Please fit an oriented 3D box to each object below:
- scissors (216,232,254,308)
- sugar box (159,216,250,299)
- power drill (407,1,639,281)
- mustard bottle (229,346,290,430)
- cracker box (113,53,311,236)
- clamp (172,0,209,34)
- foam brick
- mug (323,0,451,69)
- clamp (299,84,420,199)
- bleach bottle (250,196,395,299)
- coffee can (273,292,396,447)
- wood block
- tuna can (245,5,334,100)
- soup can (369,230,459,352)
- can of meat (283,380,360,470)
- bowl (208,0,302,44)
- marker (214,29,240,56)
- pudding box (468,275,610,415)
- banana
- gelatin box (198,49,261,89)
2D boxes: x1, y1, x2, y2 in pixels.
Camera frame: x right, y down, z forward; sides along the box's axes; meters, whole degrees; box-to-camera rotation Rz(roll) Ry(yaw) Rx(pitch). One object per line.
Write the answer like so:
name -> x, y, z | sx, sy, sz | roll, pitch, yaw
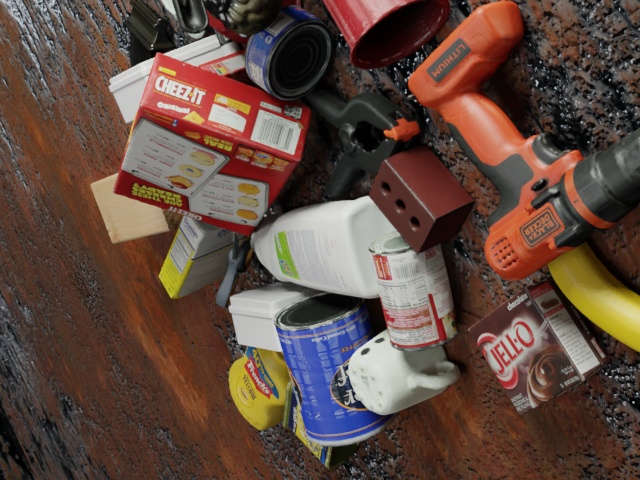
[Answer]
scissors -> -0.103, 0.036, 1.232 | 0.016, 0.096, 0.201 | 24, -179, 3
sugar box -> -0.135, 0.004, 1.309 | 0.048, 0.093, 0.176 | 55, 147, 17
power drill -> 0.160, -0.083, 0.801 | 0.185, 0.057, 0.188 | -41, 71, 42
mustard bottle -> -0.059, 0.164, 1.337 | 0.096, 0.058, 0.192 | 63, 150, 18
cracker box -> -0.117, -0.093, 1.113 | 0.214, 0.164, 0.072 | 130, 156, -64
clamp -> -0.132, -0.298, 0.881 | 0.210, 0.036, 0.165 | 61, 151, 26
foam brick -> 0.091, -0.038, 0.963 | 0.078, 0.051, 0.053 | 52, 147, 23
mug -> 0.050, -0.199, 0.891 | 0.081, 0.093, 0.117 | 62, -173, 17
clamp -> 0.033, -0.108, 1.021 | 0.172, 0.039, 0.120 | -16, 100, 60
bleach bottle -> -0.007, 0.001, 1.139 | 0.251, 0.068, 0.102 | 7, 113, 59
coffee can -> 0.016, 0.137, 1.154 | 0.103, 0.102, 0.140 | 8, 117, 56
wood block -> -0.212, -0.058, 1.389 | 0.206, 0.090, 0.091 | -10, 102, 60
tuna can -> -0.028, -0.178, 1.017 | 0.034, 0.086, 0.086 | 39, 141, 34
soup can -> 0.089, 0.046, 1.010 | 0.069, 0.068, 0.102 | 10, 118, 55
can of meat -> 0.005, 0.211, 1.272 | 0.084, 0.057, 0.102 | 42, 143, 32
bowl -> -0.087, -0.263, 1.081 | 0.162, 0.055, 0.162 | 36, 139, 40
marker -> -0.117, -0.257, 1.168 | 0.020, 0.020, 0.121 | -17, 96, 60
pudding box -> 0.186, 0.091, 0.918 | 0.090, 0.039, 0.114 | 59, 150, 12
banana -> 0.235, 0.046, 0.810 | 0.198, 0.037, 0.070 | 44, 144, 32
gelatin box -> -0.099, -0.159, 1.155 | 0.030, 0.073, 0.089 | 50, 146, 25
